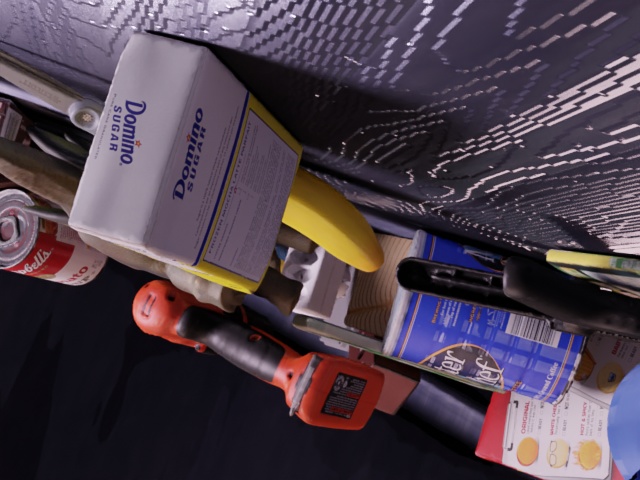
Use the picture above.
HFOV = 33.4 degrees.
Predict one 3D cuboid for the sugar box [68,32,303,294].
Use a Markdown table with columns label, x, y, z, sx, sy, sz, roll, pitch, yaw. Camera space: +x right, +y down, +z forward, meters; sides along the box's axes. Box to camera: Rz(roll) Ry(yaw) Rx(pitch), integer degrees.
| label | x | y | z | sx | sy | sz | roll | pitch | yaw |
| --- | --- | --- | --- | --- | --- | --- | --- | --- | --- |
| sugar box | -0.060 | -0.031 | 0.537 | 0.048 | 0.093 | 0.176 | 15 | 174 | 17 |

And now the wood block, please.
| label | x | y | z | sx | sy | sz | roll | pitch | yaw |
| --- | --- | --- | --- | --- | --- | --- | --- | --- | --- |
| wood block | 0.132 | 0.068 | 0.988 | 0.091 | 0.090 | 0.205 | 13 | 174 | 46 |

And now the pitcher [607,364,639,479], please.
| label | x | y | z | sx | sy | sz | roll | pitch | yaw |
| --- | --- | --- | --- | --- | --- | --- | --- | --- | --- |
| pitcher | 0.237 | 0.109 | 0.598 | 0.149 | 0.145 | 0.243 | 10 | 167 | 1 |

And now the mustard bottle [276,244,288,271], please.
| label | x | y | z | sx | sy | sz | roll | pitch | yaw |
| --- | --- | --- | --- | --- | --- | --- | --- | --- | --- |
| mustard bottle | -0.066 | 0.021 | 1.110 | 0.191 | 0.058 | 0.096 | 30 | -178 | -23 |

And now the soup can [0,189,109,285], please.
| label | x | y | z | sx | sy | sz | roll | pitch | yaw |
| --- | --- | --- | --- | --- | --- | --- | --- | --- | --- |
| soup can | -0.239 | 0.000 | 0.930 | 0.069 | 0.068 | 0.102 | 14 | 176 | 28 |

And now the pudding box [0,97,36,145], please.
| label | x | y | z | sx | sy | sz | roll | pitch | yaw |
| --- | --- | --- | --- | --- | --- | --- | --- | --- | --- |
| pudding box | -0.278 | -0.097 | 0.836 | 0.090 | 0.039 | 0.113 | 18 | 175 | -5 |

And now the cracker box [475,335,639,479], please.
| label | x | y | z | sx | sy | sz | roll | pitch | yaw |
| --- | --- | --- | --- | --- | --- | --- | --- | --- | --- |
| cracker box | 0.242 | 0.129 | 0.866 | 0.072 | 0.164 | 0.214 | 22 | 172 | -33 |

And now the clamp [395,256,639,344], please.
| label | x | y | z | sx | sy | sz | roll | pitch | yaw |
| --- | --- | --- | --- | --- | --- | --- | --- | --- | --- |
| clamp | 0.170 | 0.044 | 0.712 | 0.209 | 0.036 | 0.165 | 14 | 175 | -12 |

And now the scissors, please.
| label | x | y | z | sx | sy | sz | roll | pitch | yaw |
| --- | --- | --- | --- | --- | --- | --- | --- | --- | --- |
| scissors | -0.136 | -0.058 | 0.634 | 0.201 | 0.096 | 0.016 | 17 | -141 | -16 |

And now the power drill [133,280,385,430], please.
| label | x | y | z | sx | sy | sz | roll | pitch | yaw |
| --- | --- | --- | --- | --- | --- | --- | --- | --- | --- |
| power drill | -0.042 | 0.096 | 0.894 | 0.188 | 0.057 | 0.184 | 22 | 180 | 31 |

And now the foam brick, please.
| label | x | y | z | sx | sy | sz | roll | pitch | yaw |
| --- | --- | --- | --- | --- | --- | --- | --- | --- | --- |
| foam brick | 0.061 | 0.118 | 1.025 | 0.051 | 0.053 | 0.078 | 24 | -147 | -13 |

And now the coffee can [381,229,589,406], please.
| label | x | y | z | sx | sy | sz | roll | pitch | yaw |
| --- | --- | --- | --- | --- | --- | --- | --- | --- | --- |
| coffee can | 0.129 | 0.060 | 0.831 | 0.140 | 0.103 | 0.103 | 16 | 175 | 2 |

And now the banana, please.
| label | x | y | z | sx | sy | sz | roll | pitch | yaw |
| --- | --- | --- | --- | --- | --- | --- | --- | --- | --- |
| banana | -0.046 | -0.028 | 0.698 | 0.197 | 0.070 | 0.037 | 12 | -144 | -8 |
